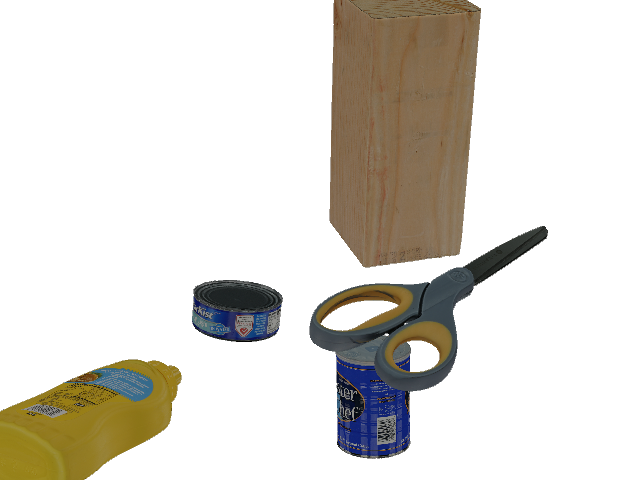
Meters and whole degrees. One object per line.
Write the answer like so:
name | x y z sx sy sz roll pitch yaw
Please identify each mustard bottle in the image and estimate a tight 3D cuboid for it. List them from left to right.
mustard bottle | -0.177 0.139 0.858 0.096 0.058 0.191 6 16 30

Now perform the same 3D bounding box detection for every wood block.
wood block | 0.064 -0.093 0.860 0.090 0.206 0.091 -8 29 -16

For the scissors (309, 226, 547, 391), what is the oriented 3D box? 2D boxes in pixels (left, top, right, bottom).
scissors | 0.090 0.040 0.661 0.201 0.016 0.096 -15 41 -25

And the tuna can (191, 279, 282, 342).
tuna can | -0.080 0.067 1.022 0.086 0.034 0.086 6 16 -2

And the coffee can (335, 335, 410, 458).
coffee can | 0.072 0.212 1.461 0.103 0.140 0.103 -1 15 0
